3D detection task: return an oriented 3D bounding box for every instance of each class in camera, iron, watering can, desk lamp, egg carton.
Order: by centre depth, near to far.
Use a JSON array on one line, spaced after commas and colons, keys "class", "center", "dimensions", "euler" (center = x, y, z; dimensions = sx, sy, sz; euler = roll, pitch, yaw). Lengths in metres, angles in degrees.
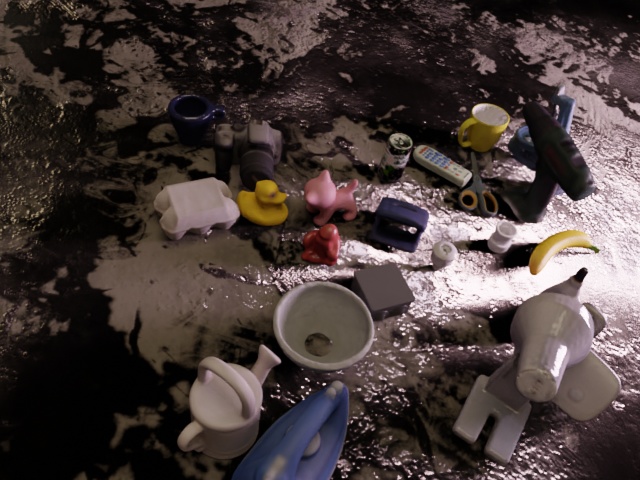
[{"class": "watering can", "center": [-0.127, 0.217, 0.799], "dimensions": [0.101, 0.194, 0.173], "euler": [19, 50, 5]}, {"class": "iron", "center": [-0.021, 0.276, 0.806], "dimensions": [0.118, 0.141, 0.259], "euler": [30, 52, 14]}, {"class": "desk lamp", "center": [0.318, 0.208, 0.880], "dimensions": [0.117, 0.213, 0.203], "euler": [30, 52, 14]}, {"class": "egg carton", "center": [-0.234, -0.060, 1.089], "dimensions": [0.150, 0.069, 0.107], "euler": [-15, 55, -22]}, {"class": "camera", "center": [-0.146, -0.177, 1.183], "dimensions": [0.143, 0.101, 0.136], "euler": [2, 50, -9]}]

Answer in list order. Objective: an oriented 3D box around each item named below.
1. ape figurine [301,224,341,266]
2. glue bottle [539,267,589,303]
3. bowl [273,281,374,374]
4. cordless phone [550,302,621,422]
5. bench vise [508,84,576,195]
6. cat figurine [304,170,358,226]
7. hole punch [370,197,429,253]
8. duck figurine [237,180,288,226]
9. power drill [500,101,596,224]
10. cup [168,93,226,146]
[{"class": "ape figurine", "center": [0.010, 0.004, 1.069], "dimensions": [0.076, 0.092, 0.077], "euler": [-22, 58, -26]}, {"class": "glue bottle", "center": [0.429, 0.104, 1.014], "dimensions": [0.037, 0.173, 0.078], "euler": [-3, 51, -13]}, {"class": "bowl", "center": [0.001, 0.156, 0.953], "dimensions": [0.167, 0.075, 0.167], "euler": [6, 50, -6]}, {"class": "cordless phone", "center": [0.429, 0.196, 0.931], "dimensions": [0.094, 0.185, 0.147], "euler": [-31, 62, -31]}, {"class": "bench vise", "center": [0.532, -0.220, 1.271], "dimensions": [0.122, 0.220, 0.207], "euler": [-32, 62, -31]}, {"class": "cat figurine", "center": [0.019, -0.090, 1.131], "dimensions": [0.128, 0.118, 0.067], "euler": [-14, 55, -21]}, {"class": "hole punch", "center": [0.160, -0.045, 1.139], "dimensions": [0.108, 0.091, 0.101], "euler": [19, 50, 5]}, {"class": "duck figurine", "center": [-0.111, -0.082, 1.121], "dimensions": [0.104, 0.086, 0.077], "euler": [16, 50, 3]}, {"class": "power drill", "center": [0.465, -0.147, 1.205], "dimensions": [0.076, 0.208, 0.229], "euler": [-16, 55, -22]}, {"class": "cup", "center": [-0.262, -0.250, 1.224], "dimensions": [0.118, 0.095, 0.091], "euler": [-4, 52, -14]}]
